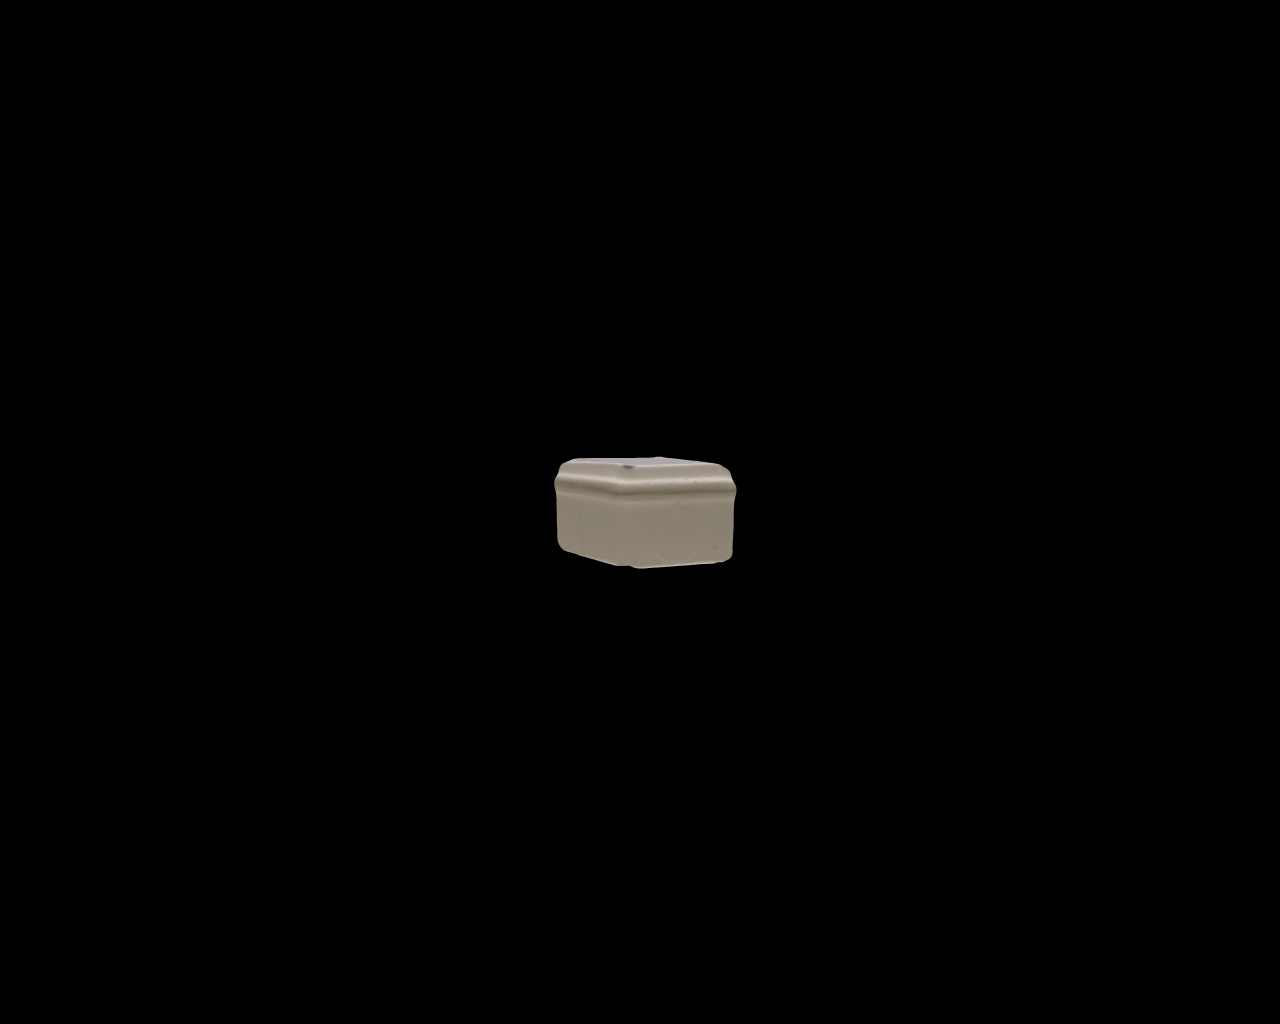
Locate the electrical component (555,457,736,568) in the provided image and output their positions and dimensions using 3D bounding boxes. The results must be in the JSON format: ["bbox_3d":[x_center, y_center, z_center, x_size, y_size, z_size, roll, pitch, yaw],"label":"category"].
[{"bbox_3d":[0.001,-0.003,0.650,0.078,0.057,0.113,-2,5,-24],"label":"electrical component"}]
